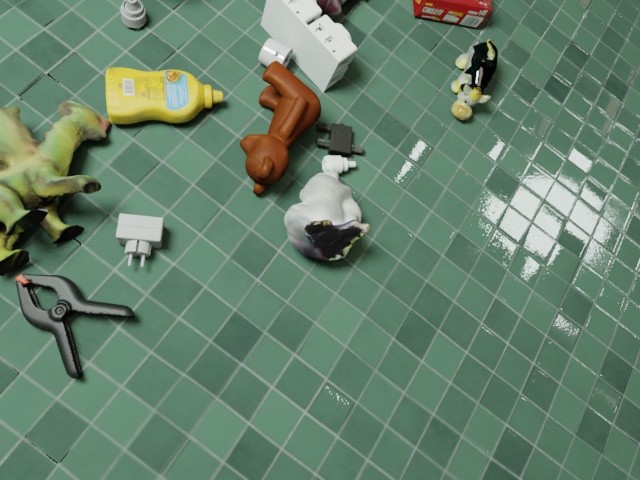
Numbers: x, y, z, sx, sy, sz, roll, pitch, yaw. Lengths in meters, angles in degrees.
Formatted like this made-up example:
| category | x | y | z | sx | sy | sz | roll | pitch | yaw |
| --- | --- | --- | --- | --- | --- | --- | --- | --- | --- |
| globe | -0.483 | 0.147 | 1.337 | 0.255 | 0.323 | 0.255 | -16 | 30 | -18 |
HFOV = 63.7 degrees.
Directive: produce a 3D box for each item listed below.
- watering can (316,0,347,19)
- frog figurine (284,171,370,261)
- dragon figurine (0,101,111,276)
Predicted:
| category | x | y | z | sx | sy | sz | roll | pitch | yaw |
| --- | --- | --- | --- | --- | --- | --- | --- | --- | --- |
| watering can | 0.038 | -0.549 | 1.045 | 0.345 | 0.104 | 0.226 | 23 | 77 | -27 |
| frog figurine | 0.003 | -0.045 | 0.893 | 0.138 | 0.120 | 0.163 | -12 | 41 | -11 |
| dragon figurine | -0.482 | -0.088 | 0.746 | 0.416 | 0.120 | 0.244 | -33 | 78 | -32 |
